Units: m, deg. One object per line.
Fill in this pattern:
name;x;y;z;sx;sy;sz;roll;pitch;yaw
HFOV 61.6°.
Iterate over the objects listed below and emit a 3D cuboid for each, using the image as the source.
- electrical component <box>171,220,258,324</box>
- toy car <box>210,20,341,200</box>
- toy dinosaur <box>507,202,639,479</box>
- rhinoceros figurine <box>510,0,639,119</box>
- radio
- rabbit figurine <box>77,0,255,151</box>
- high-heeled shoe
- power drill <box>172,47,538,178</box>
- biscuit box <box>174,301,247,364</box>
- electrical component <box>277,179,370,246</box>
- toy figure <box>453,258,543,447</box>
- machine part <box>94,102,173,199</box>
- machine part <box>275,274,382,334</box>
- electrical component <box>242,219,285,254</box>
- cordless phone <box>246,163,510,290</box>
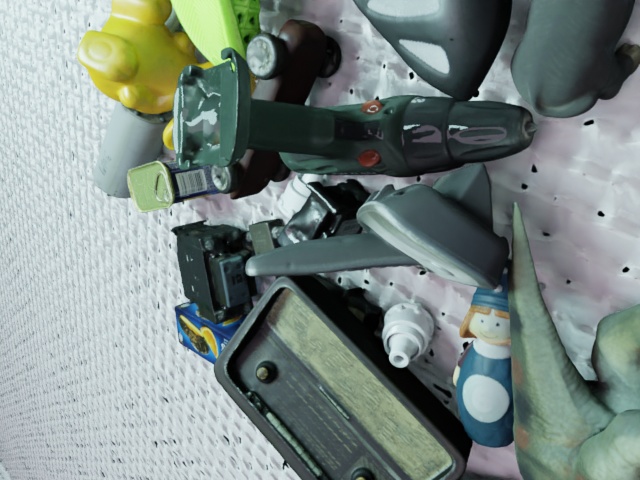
electrical component;-0.133;0.038;0.681;0.134;0.058;0.114;12;116;55
toy car;-0.051;-0.122;0.533;0.053;0.089;0.202;47;134;19
toy dinosaur;0.210;0.180;0.367;0.405;0.131;0.192;59;136;20
rhinoceros figurine;0.149;-0.166;0.299;0.073;0.112;0.190;30;132;37
radio;0.015;0.151;0.504;0.230;0.073;0.131;44;103;18
rabbit figurine;-0.154;-0.169;0.591;0.173;0.122;0.162;16;148;-2
high-heeled shoe;0.039;-0.179;0.410;0.249;0.086;0.145;22;118;56
power drill;0.009;-0.087;0.403;0.232;0.207;0.086;8;103;51
biscuit box;-0.111;0.134;0.708;0.203;0.059;0.062;17;116;40
electrical component;-0.001;-0.002;0.528;0.048;0.075;0.119;45;120;26
toy figure;0.145;0.092;0.439;0.064;0.058;0.154;0;106;5
machine part;-0.260;-0.135;0.747;0.079;0.079;0.243;58;135;13
machine part;0.006;0.067;0.583;0.139;0.039;0.084;31;133;32
electrical component;-0.059;0.008;0.636;0.094;0.021;0.063;-8;99;48
cordless phone;0.030;0.004;0.408;0.146;0.184;0.088;-179;80;-88
